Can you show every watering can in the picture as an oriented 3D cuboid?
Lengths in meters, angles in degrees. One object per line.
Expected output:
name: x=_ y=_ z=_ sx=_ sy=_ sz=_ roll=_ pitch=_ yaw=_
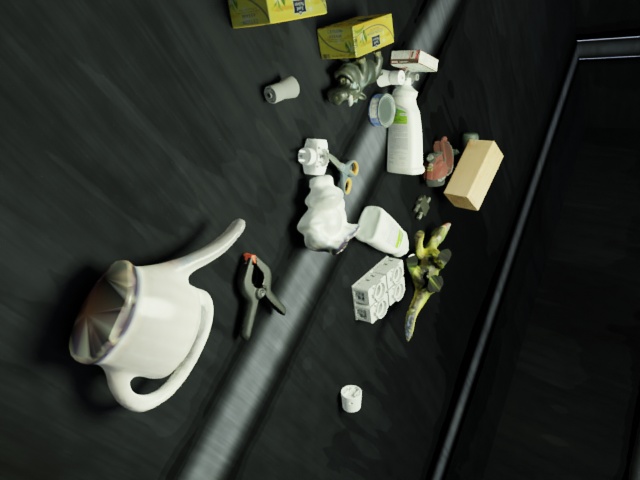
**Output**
watering can: x=-0.247 y=0.092 z=0.813 sx=0.104 sy=0.351 sz=0.221 roll=10 pitch=-17 yaw=37

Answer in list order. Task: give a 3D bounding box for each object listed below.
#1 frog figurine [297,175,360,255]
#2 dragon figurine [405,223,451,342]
frog figurine: x=0.003 y=-0.057 z=1.137 sx=0.139 sy=0.158 sz=0.122 roll=-37 pitch=14 yaw=-28
dragon figurine: x=0.322 y=0.121 z=1.572 sx=0.122 sy=0.415 sz=0.239 roll=17 pitch=-15 yaw=18
